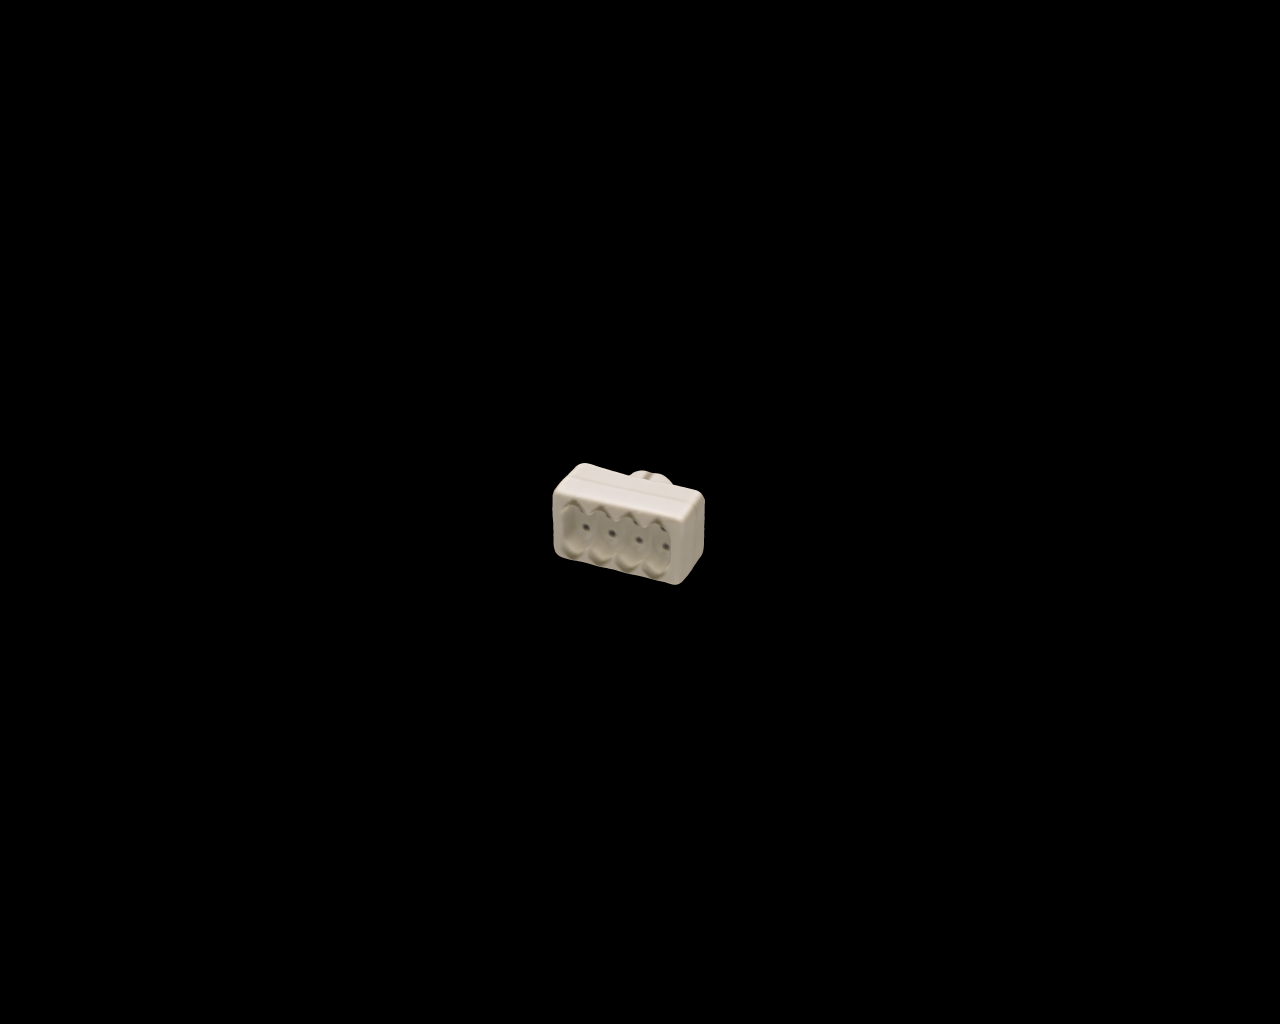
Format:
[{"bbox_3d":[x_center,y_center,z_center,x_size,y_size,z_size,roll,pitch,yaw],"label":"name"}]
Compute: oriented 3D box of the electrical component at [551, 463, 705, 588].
[{"bbox_3d":[0.001,-0.003,0.650,0.083,0.047,0.076,14,36,20],"label":"electrical component"}]
